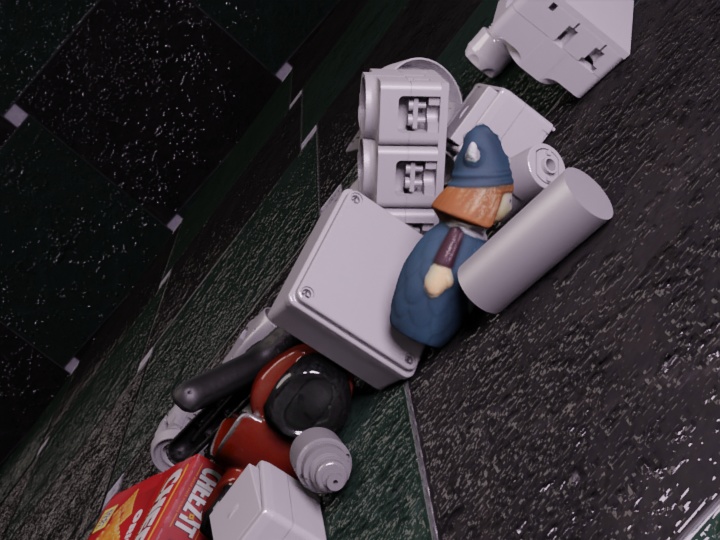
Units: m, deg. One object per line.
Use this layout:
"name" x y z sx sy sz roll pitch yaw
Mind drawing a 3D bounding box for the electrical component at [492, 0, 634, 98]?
"electrical component" 0.161 -0.213 0.847 0.062 0.089 0.150 -43 19 39

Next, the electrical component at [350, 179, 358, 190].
"electrical component" 0.020 -0.057 1.025 0.074 0.052 0.138 -42 19 42

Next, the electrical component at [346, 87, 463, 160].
"electrical component" 0.046 -0.159 1.160 0.108 0.056 0.109 -57 15 -8

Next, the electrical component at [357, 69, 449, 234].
"electrical component" 0.031 -0.085 0.881 0.089 0.062 0.150 -107 18 -72

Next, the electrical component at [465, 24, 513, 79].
"electrical component" 0.135 -0.221 1.042 0.062 0.043 0.043 -48 16 20

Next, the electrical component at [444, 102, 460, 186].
"electrical component" 0.062 -0.112 1.007 0.079 0.043 0.077 -21 32 32

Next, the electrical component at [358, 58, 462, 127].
"electrical component" 0.051 -0.160 1.072 0.064 0.099 0.099 -11 46 61

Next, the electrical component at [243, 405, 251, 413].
"electrical component" -0.104 0.107 1.080 0.065 0.044 0.044 -57 14 -28

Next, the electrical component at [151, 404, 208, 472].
"electrical component" -0.191 0.184 1.152 0.078 0.058 0.057 -48 13 24

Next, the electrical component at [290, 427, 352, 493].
"electrical component" -0.025 0.138 0.758 0.040 0.040 0.078 -56 14 -2

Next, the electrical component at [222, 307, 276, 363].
"electrical component" -0.106 0.075 1.150 0.077 0.043 0.079 -51 14 16

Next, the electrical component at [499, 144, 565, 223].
"electrical component" 0.114 -0.064 0.767 0.065 0.044 0.044 -26 32 53

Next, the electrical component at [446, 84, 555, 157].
"electrical component" 0.103 -0.112 0.866 0.061 0.061 0.096 -54 15 5

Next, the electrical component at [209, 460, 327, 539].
"electrical component" -0.065 0.184 0.743 0.061 0.061 0.096 -53 15 8

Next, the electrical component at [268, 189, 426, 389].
"electrical component" 0.005 0.015 0.803 0.056 0.109 0.108 -37 23 57
